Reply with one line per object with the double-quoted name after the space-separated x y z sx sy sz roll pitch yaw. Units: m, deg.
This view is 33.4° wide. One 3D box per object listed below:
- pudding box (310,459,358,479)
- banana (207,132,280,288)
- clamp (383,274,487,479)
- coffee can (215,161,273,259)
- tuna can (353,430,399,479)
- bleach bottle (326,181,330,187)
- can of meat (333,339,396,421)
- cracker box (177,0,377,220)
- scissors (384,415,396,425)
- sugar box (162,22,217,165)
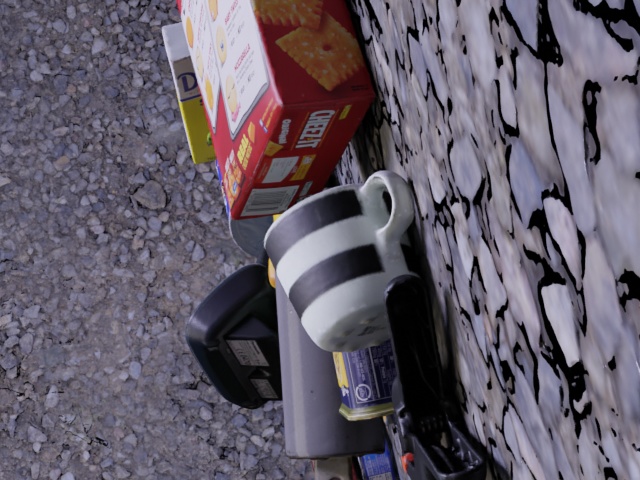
0.015 0.236 1.059 0.113 0.039 0.090 116 141 -83 "pudding box"
-0.039 -0.032 0.929 0.037 0.069 0.198 85 163 -46 "banana"
0.064 0.110 0.602 0.171 0.039 0.120 77 -177 -54 "clamp"
-0.056 -0.056 1.160 0.140 0.102 0.103 -110 8 -57 "coffee can"
0.052 0.218 1.042 0.086 0.033 0.086 167 90 -85 "tuna can"
-0.007 0.001 0.993 0.102 0.068 0.251 79 179 -55 "bleach bottle"
0.035 0.074 0.726 0.102 0.057 0.084 121 138 -84 "can of meat"
-0.039 -0.145 0.739 0.164 0.072 0.214 121 137 -62 "cracker box"
0.056 0.111 0.815 0.202 0.016 0.096 167 91 -85 "scissors"
-0.089 -0.141 1.004 0.176 0.093 0.048 87 167 -65 "sugar box"
